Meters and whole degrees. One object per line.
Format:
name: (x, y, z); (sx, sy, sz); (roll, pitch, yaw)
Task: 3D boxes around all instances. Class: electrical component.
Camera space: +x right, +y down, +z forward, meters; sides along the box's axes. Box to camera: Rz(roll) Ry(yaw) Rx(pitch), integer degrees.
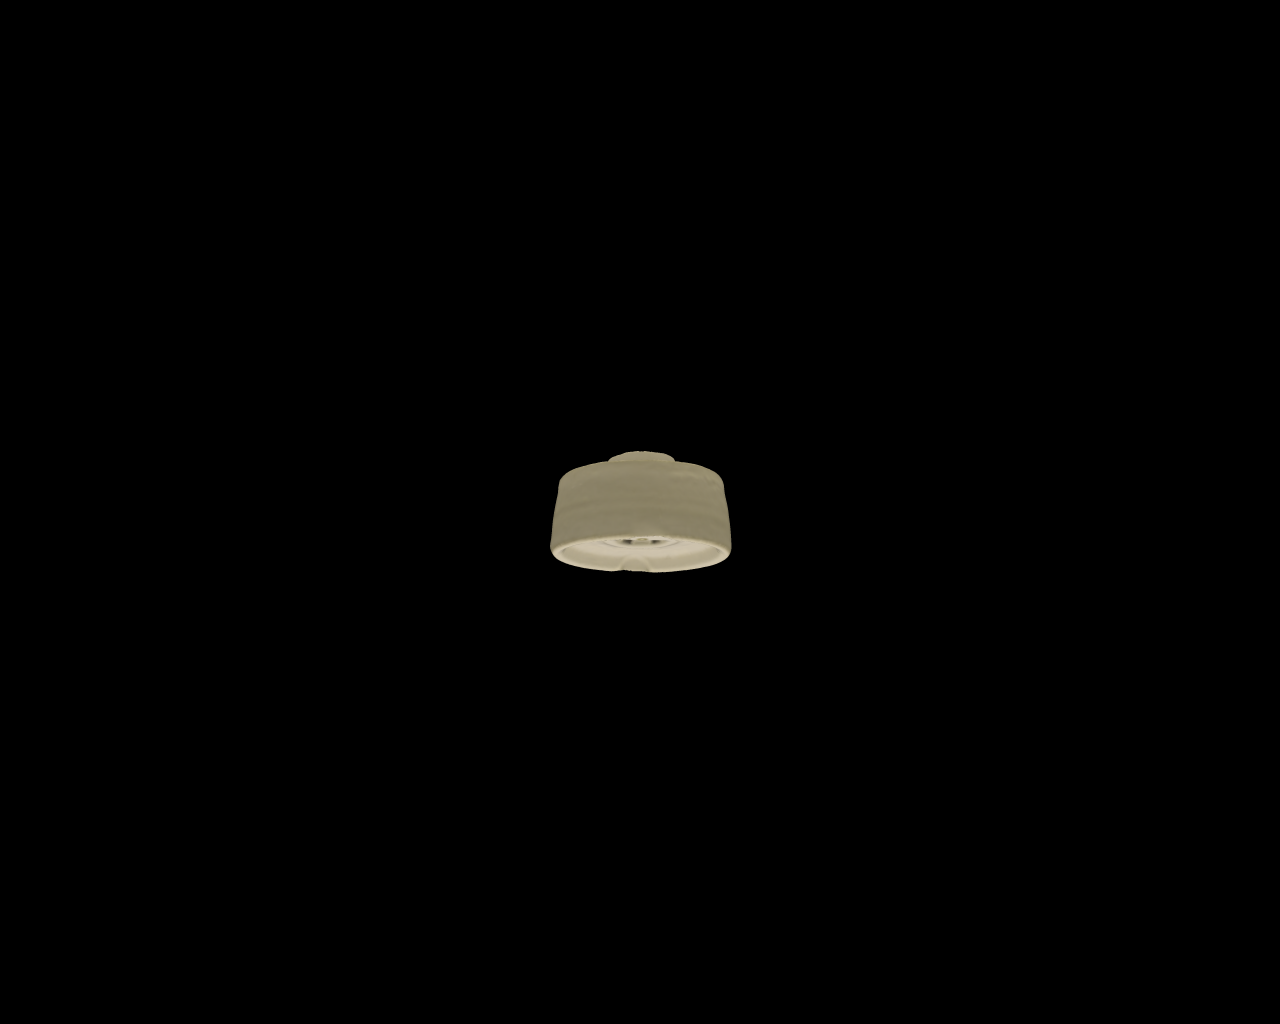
electrical component: (0.001, -0.003, 0.650); (0.108, 0.060, 0.108); (0, -14, 0)
